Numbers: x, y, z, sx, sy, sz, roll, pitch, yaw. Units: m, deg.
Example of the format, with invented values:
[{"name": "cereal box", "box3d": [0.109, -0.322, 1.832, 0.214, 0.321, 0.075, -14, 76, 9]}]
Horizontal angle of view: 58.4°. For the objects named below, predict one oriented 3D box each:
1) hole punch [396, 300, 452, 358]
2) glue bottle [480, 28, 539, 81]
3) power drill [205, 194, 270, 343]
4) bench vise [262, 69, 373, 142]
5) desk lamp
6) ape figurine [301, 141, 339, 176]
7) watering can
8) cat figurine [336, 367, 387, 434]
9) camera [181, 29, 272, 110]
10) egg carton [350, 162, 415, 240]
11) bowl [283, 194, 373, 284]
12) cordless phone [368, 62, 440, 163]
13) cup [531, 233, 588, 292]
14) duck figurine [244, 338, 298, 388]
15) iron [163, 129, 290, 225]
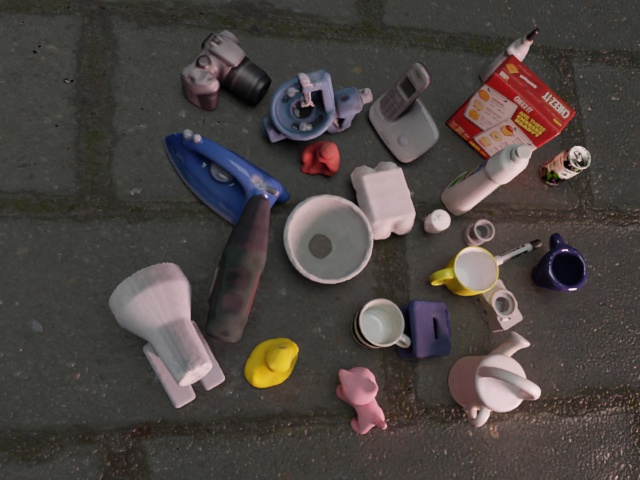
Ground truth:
[{"name": "hole punch", "box3d": [0.197, 0.163, 1.059, 0.101, 0.091, 0.108, -1, 77, -13]}, {"name": "glue bottle", "box3d": [0.405, -0.390, 1.200, 0.078, 0.173, 0.037, -33, 85, -18]}, {"name": "power drill", "box3d": [-0.136, 0.056, 0.946, 0.076, 0.208, 0.230, 15, 74, -9]}, {"name": "bench vise", "box3d": [-0.001, -0.267, 1.051, 0.208, 0.219, 0.121, -35, 86, -18]}, {"name": "desk lamp", "box3d": [-0.229, 0.153, 0.898, 0.118, 0.213, 0.203, -30, 84, -18]}, {"name": "ape figurine", "box3d": [0.007, -0.161, 1.094, 0.078, 0.092, 0.076, 44, 71, 1]}, {"name": "watering can", "box3d": [0.313, 0.244, 1.011, 0.101, 0.194, 0.173, 11, 74, -10]}, {"name": "cat figurine", "box3d": [0.076, 0.272, 0.990, 0.067, 0.117, 0.128, -27, 84, -17]}, {"name": "camera", "box3d": [-0.170, -0.312, 1.085, 0.137, 0.100, 0.143, 35, 72, -3]}, {"name": "egg carton", "box3d": [0.122, -0.077, 1.112, 0.107, 0.069, 0.150, -14, 80, -16]}, {"name": "bowl", "box3d": [0.010, 0.004, 1.063, 0.167, 0.074, 0.167, 3, 76, -12]}, {"name": "cordless phone", "box3d": [0.180, -0.246, 1.106, 0.094, 0.185, 0.147, -35, 86, -18]}, {"name": "cup", "box3d": [0.464, 0.051, 1.146, 0.092, 0.095, 0.118, -8, 78, -15]}, {"name": "duck figurine", "box3d": [-0.080, 0.210, 0.986, 0.105, 0.086, 0.077, -35, 86, -18]}, {"name": "iron", "box3d": [-0.176, -0.129, 1.018, 0.258, 0.141, 0.119, 35, 72, -3]}]
